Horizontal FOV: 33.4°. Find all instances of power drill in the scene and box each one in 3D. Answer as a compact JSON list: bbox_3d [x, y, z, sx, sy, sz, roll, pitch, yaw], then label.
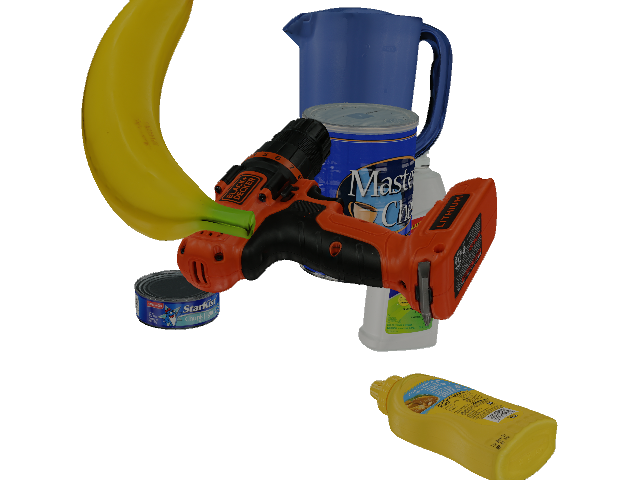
[{"bbox_3d":[0.020,-0.019,0.725,0.188,0.057,0.184,10,41,24],"label":"power drill"}]

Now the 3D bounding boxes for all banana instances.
[{"bbox_3d":[-0.083,-0.065,0.525,0.069,0.198,0.037,-6,-40,-14],"label":"banana"}]

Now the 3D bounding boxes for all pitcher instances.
[{"bbox_3d":[0.048,-0.128,1.158,0.149,0.243,0.144,8,12,27],"label":"pitcher"}]

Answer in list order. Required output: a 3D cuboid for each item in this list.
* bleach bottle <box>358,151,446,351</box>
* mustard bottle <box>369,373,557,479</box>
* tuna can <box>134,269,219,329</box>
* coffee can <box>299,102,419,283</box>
[{"bbox_3d":[0.106,0.011,1.347,0.102,0.251,0.068,-2,16,-18],"label":"bleach bottle"},{"bbox_3d":[0.123,0.171,1.028,0.096,0.058,0.192,-18,25,-42],"label":"mustard bottle"},{"bbox_3d":[-0.144,0.059,1.077,0.086,0.034,0.086,1,18,-1],"label":"tuna can"},{"bbox_3d":[0.033,-0.045,0.955,0.103,0.140,0.103,2,18,-1],"label":"coffee can"}]
